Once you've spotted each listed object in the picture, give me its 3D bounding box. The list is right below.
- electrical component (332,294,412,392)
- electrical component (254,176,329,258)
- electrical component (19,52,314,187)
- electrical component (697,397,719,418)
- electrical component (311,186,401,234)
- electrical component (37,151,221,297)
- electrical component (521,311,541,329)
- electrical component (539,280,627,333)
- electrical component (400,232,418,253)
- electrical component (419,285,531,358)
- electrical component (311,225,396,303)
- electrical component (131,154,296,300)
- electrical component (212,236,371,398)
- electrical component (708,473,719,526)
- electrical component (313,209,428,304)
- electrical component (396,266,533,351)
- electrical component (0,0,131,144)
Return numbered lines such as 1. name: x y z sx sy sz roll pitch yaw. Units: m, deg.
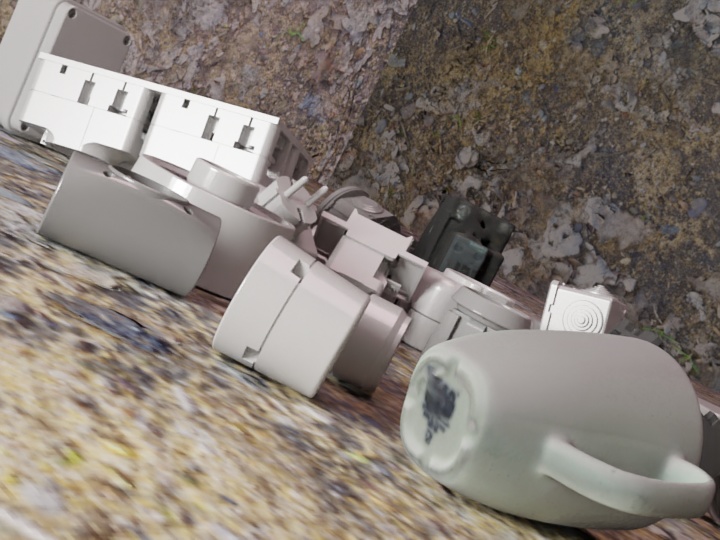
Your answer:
1. electrical component: -0.008 0.029 0.520 0.055 0.045 0.045 27 5 5
2. electrical component: -0.054 -0.036 0.708 0.066 0.077 0.047 22 41 -44
3. electrical component: -0.141 -0.091 0.791 0.186 0.060 0.105 17 -6 13
4. electrical component: 0.246 0.127 0.746 0.113 0.057 0.078 24 5 -29
5. electrical component: -0.007 -0.029 0.950 0.051 0.080 0.080 36 9 31
6. electrical component: -0.115 -0.026 0.536 0.077 0.044 0.079 25 5 -17
7. electrical component: 0.139 0.063 0.924 0.077 0.047 0.066 25 5 -18
8. electrical component: 0.168 0.059 0.826 0.048 0.099 0.100 14 0 22
9. electrical component: 0.039 -0.003 1.021 0.062 0.061 0.096 30 6 36
10. electrical component: 0.079 0.047 0.719 0.058 0.057 0.078 28 5 20
11. electrical component: -0.006 0.003 0.816 0.077 0.044 0.079 27 5 5
12. electrical component: -0.089 -0.030 0.624 0.108 0.060 0.108 26 5 -2
13. electrical component: -0.028 0.021 0.452 0.047 0.055 0.055 30 5 2
14. electrical component: 0.260 0.150 0.654 0.079 0.044 0.077 30 6 38
15. electrical component: 0.000 0.000 0.742 0.081 0.042 0.063 26 48 3
16. electrical component: 0.076 0.037 0.791 0.095 0.059 0.054 24 5 -25
17. electrical component: -0.243 -0.157 0.860 0.057 0.113 0.078 26 4 34
